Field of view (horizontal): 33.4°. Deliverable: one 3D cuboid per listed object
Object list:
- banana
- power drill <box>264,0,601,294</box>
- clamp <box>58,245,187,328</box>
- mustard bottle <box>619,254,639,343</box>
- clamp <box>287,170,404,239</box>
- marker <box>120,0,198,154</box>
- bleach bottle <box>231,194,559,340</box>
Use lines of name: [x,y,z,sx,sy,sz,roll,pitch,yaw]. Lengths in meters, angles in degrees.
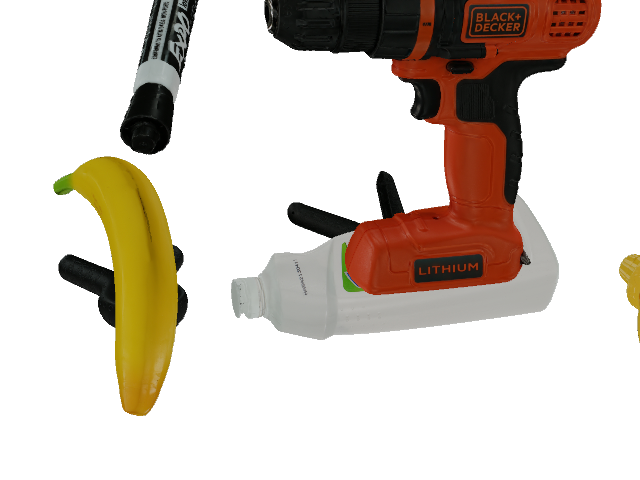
banana: [-0.116,0.010,0.643,0.037,0.070,0.198,11,38,-36]
power drill: [0.057,-0.062,0.595,0.184,0.188,0.057,-4,30,-13]
clamp: [-0.160,0.044,0.984,0.120,0.039,0.172,-16,30,-26]
mustard bottle: [0.247,0.056,0.629,0.096,0.058,0.192,-20,33,-19]
clamp: [0.073,0.003,1.204,0.164,0.036,0.210,-16,51,-35]
marker: [-0.063,-0.077,0.435,0.020,0.020,0.121,1,45,1]
bleach bottle: [0.053,0.024,0.838,0.250,0.068,0.102,-7,44,-15]
